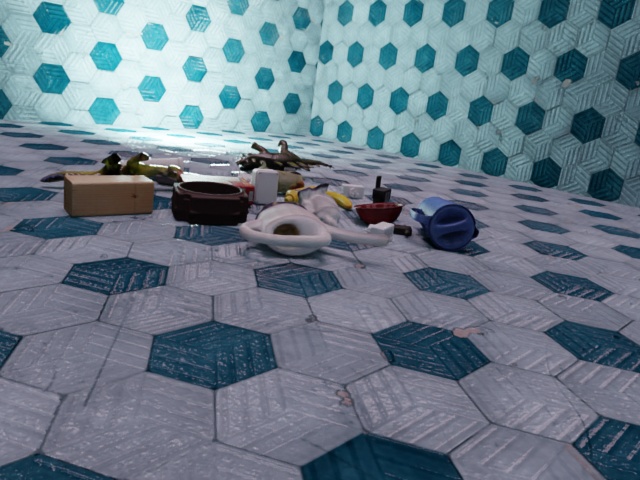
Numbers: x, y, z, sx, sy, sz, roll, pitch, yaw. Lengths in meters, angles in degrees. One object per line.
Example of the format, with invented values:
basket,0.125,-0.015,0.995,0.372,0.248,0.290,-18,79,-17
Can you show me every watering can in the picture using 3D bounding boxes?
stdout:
watering can,-0.026,-0.022,1.249,0.348,0.103,0.227,2,16,-17

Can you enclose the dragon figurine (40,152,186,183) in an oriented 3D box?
dragon figurine,-0.640,-0.207,1.655,0.410,0.122,0.243,-2,3,-5

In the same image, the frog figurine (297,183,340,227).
frog figurine,0.005,-0.076,1.513,0.137,0.121,0.162,2,50,-50
